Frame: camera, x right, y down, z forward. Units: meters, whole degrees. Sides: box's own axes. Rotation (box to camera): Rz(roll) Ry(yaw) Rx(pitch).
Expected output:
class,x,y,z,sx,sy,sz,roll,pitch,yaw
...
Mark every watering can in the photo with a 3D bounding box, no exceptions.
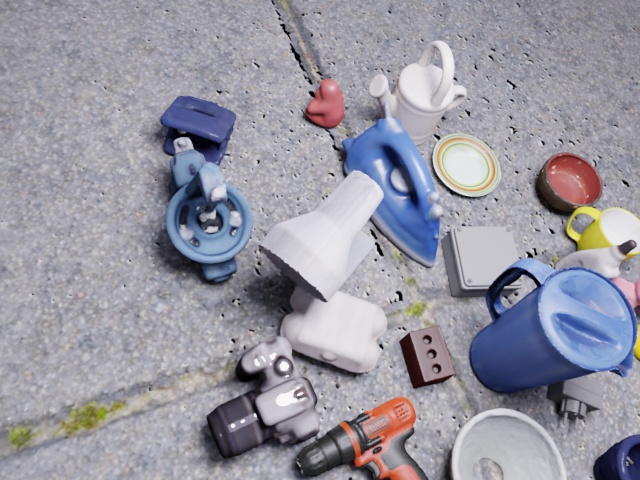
class,x,y,z,sx,sy,sz,roll,pitch,yaw
watering can,0.171,-0.251,0.976,0.173,0.194,0.101,-26,74,-22

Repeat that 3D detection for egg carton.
class,x,y,z,sx,sy,sz,roll,pitch,yaw
egg carton,0.021,0.129,0.838,0.150,0.069,0.107,19,63,-4

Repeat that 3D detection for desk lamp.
class,x,y,z,sx,sy,sz,roll,pitch,yaw
desk lamp,0.007,0.003,0.812,0.118,0.213,0.203,38,64,6

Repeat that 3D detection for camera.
class,x,y,z,sx,sy,sz,roll,pitch,yaw
camera,-0.082,0.215,0.758,0.137,0.100,0.143,-20,72,-20

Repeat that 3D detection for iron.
class,x,y,z,sx,sy,sz,roll,pitch,yaw
iron,0.141,-0.091,0.926,0.119,0.141,0.258,-22,73,-21

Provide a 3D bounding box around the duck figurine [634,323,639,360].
class,x,y,z,sx,sy,sz,roll,pitch,yaw
duck figurine,0.578,0.157,0.943,0.105,0.086,0.077,-22,72,-21

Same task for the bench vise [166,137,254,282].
class,x,y,z,sx,sy,sz,roll,pitch,yaw
bench vise,-0.174,-0.062,0.797,0.122,0.219,0.207,-35,77,-24

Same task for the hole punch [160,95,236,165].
class,x,y,z,sx,sy,sz,roll,pitch,yaw
hole punch,-0.196,-0.188,0.922,0.108,0.091,0.101,17,63,-5

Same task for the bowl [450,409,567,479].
class,x,y,z,sx,sy,sz,roll,pitch,yaw
bowl,0.249,0.325,0.798,0.167,0.074,0.167,5,65,-10

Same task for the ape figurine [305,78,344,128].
class,x,y,z,sx,sy,sz,roll,pitch,yaw
ape figurine,0.012,-0.244,0.994,0.078,0.092,0.076,-26,74,-22

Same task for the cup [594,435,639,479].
class,x,y,z,sx,sy,sz,roll,pitch,yaw
cup,0.457,0.334,0.830,0.118,0.095,0.091,4,65,-11

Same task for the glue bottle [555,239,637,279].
class,x,y,z,sx,sy,sz,roll,pitch,yaw
glue bottle,0.445,0.041,0.917,0.037,0.173,0.078,-3,66,-13

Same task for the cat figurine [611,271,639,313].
class,x,y,z,sx,sy,sz,roll,pitch,yaw
cat figurine,0.528,0.080,0.949,0.128,0.117,0.067,21,63,-3
